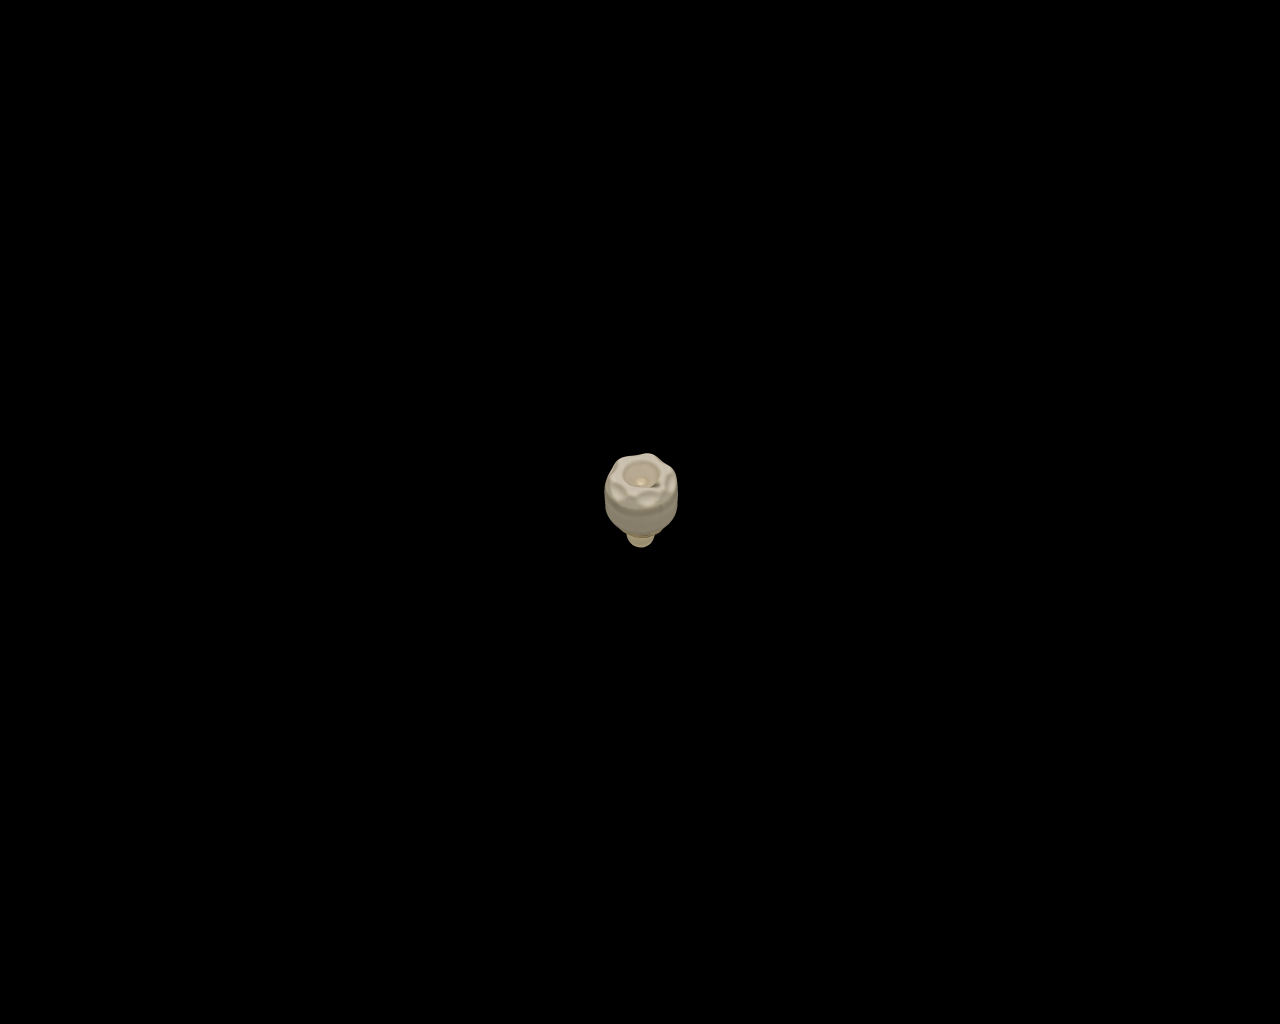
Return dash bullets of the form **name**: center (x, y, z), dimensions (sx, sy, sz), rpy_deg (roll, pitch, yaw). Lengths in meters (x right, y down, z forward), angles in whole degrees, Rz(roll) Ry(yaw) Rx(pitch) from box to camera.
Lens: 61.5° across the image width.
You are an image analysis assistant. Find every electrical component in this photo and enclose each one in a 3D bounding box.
- **electrical component**: center (0.001, -0.003, 0.650), dimensions (0.043, 0.043, 0.062), rpy_deg (0, -43, 0)
